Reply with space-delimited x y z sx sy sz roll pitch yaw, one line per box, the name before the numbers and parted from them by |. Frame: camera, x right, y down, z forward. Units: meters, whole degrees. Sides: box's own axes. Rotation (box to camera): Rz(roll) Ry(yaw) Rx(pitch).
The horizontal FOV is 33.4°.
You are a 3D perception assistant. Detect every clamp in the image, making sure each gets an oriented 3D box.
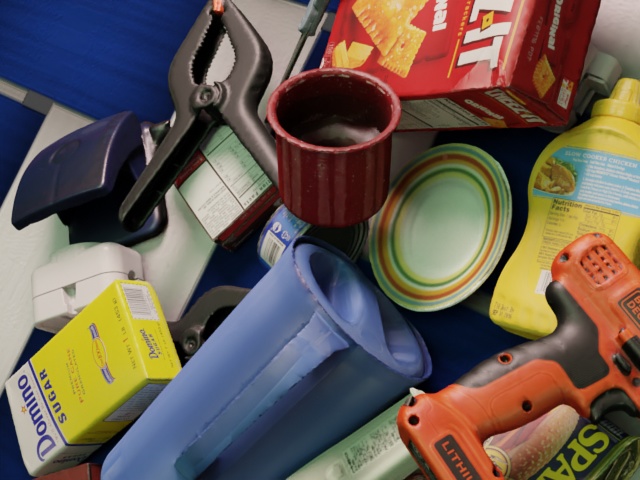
clamp | -0.096 0.099 0.864 0.172 0.039 0.120 -25 71 27
clamp | -0.094 -0.104 0.877 0.165 0.036 0.210 -13 65 20

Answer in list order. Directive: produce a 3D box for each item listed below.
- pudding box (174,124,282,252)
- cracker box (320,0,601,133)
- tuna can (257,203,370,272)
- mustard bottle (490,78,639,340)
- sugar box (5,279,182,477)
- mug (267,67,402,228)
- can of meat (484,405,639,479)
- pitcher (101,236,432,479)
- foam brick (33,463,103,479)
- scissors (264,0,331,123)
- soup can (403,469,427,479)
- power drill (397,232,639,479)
pudding box | -0.077 -0.060 0.901 0.090 0.039 0.113 -42 62 9
cracker box | 0.098 -0.167 0.778 0.214 0.072 0.164 5 76 53
tuna can | -0.005 0.001 0.816 0.086 0.086 0.034 -50 57 6
mustard bottle | 0.188 -0.020 0.734 0.096 0.058 0.191 14 82 28
sugar box | -0.191 0.117 0.879 0.176 0.048 0.093 -39 60 29
mug | 0.006 -0.071 0.767 0.093 0.081 0.117 -15 48 -14
can of meat | 0.146 0.146 0.699 0.102 0.057 0.084 -43 55 -12
pitcher | -0.050 0.124 0.763 0.243 0.149 0.145 -46 40 17
foam brick | -0.202 0.218 0.875 0.078 0.053 0.051 -20 67 22
scissors | -0.003 -0.196 0.883 0.096 0.016 0.202 -81 17 -46
soup can | 0.073 0.198 0.708 0.102 0.068 0.068 32 91 51
power drill | 0.156 0.110 0.641 0.187 0.057 0.184 -33 70 -10
